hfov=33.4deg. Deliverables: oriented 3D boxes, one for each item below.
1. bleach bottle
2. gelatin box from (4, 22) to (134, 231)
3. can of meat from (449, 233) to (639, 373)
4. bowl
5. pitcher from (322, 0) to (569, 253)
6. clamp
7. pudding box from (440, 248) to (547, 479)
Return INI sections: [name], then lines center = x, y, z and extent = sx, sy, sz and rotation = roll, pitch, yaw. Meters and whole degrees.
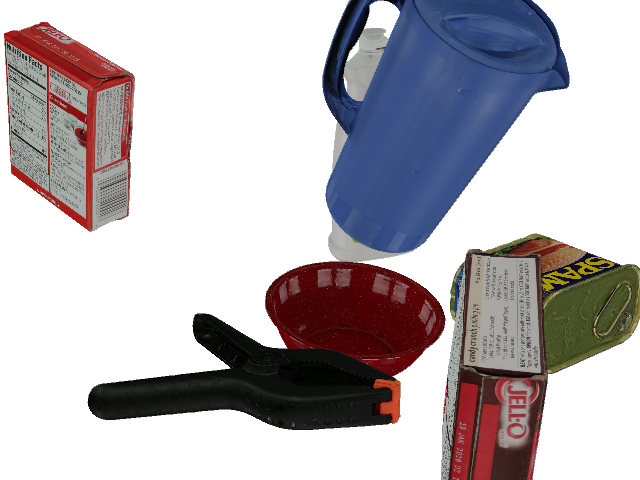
[bleach bottle]
center = 0.054, -0.105, 1.169
extent = 0.102, 0.251, 0.068
rotation = -9, 25, -11
[gelatin box]
center = -0.133, -0.061, 0.565
extent = 0.073, 0.089, 0.030
rotation = 32, 40, 30
[can of meat]
center = 0.150, 0.038, 0.715
extent = 0.101, 0.057, 0.084
rotation = -17, 26, -33
[bowl]
center = 0.029, 0.081, 0.961
extent = 0.162, 0.055, 0.162
rotation = 5, 28, -3
[pitcher]
center = 0.083, -0.108, 0.920
extent = 0.144, 0.149, 0.243
rotation = -9, -35, -33
[clamp]
center = -0.041, 0.097, 0.781
extent = 0.210, 0.036, 0.164
rotation = 4, 19, 15
[pudding box]
center = 0.075, 0.067, 0.466
extent = 0.039, 0.090, 0.113
rotation = 6, 25, 5
